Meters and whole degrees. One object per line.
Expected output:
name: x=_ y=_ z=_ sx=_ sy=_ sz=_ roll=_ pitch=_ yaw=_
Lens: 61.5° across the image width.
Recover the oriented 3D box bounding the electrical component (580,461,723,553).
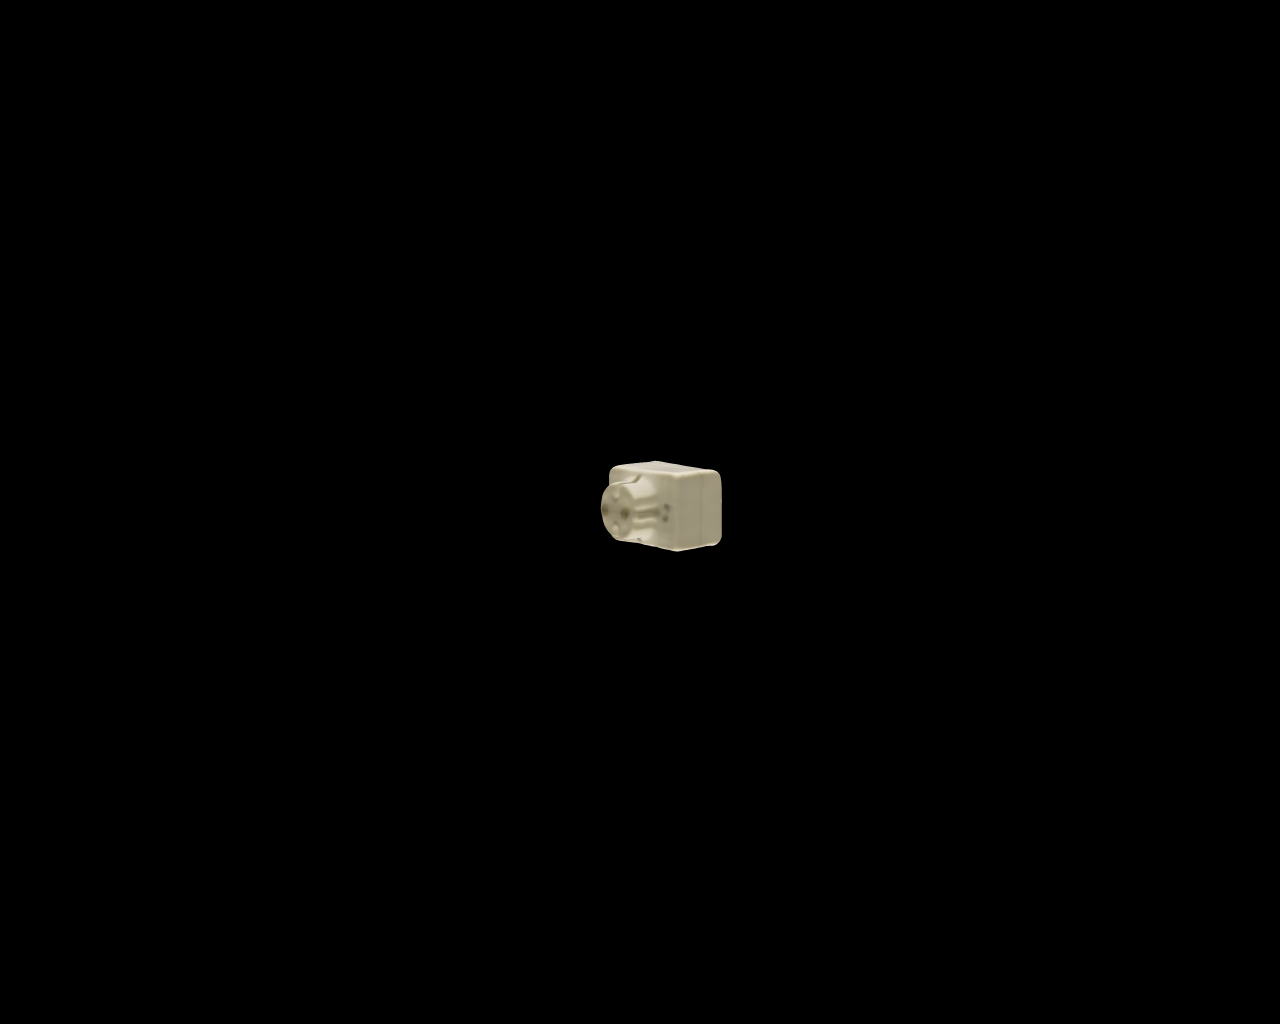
electrical component: x=0.001 y=-0.003 z=0.650 sx=0.077 sy=0.047 sz=0.066 roll=-7 pitch=12 yaw=-39
